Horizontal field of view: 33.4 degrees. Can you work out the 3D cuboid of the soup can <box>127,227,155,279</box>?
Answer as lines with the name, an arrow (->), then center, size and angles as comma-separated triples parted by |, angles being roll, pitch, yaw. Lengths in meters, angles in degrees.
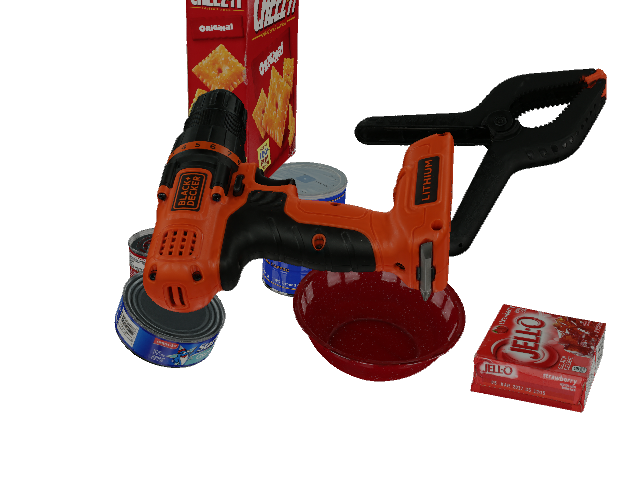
soup can -> -0.165, 0.046, 1.117 | 0.068, 0.102, 0.068 | 2, 25, -1

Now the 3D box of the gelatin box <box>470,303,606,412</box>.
gelatin box -> 0.147, 0.077, 0.713 | 0.073, 0.030, 0.089 | 10, 23, 20

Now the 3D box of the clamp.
clamp -> 0.151, -0.078, 0.884 | 0.210, 0.165, 0.036 | -22, -38, -3

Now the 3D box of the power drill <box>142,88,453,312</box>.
power drill -> -0.010, -0.031, 0.679 | 0.188, 0.184, 0.057 | 0, -42, 8

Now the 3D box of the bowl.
bowl -> 0.053, 0.082, 1.007 | 0.162, 0.055, 0.162 | 4, 36, -3

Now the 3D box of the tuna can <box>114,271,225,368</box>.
tuna can -> -0.123, 0.064, 0.869 | 0.086, 0.034, 0.086 | 17, 33, -12

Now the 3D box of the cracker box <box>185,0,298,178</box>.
cracker box -> -0.073, -0.169, 1.068 | 0.072, 0.214, 0.164 | 8, 22, 14

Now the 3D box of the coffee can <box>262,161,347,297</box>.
coffee can -> -0.021, -0.014, 1.327 | 0.103, 0.140, 0.103 | 2, 26, -1
